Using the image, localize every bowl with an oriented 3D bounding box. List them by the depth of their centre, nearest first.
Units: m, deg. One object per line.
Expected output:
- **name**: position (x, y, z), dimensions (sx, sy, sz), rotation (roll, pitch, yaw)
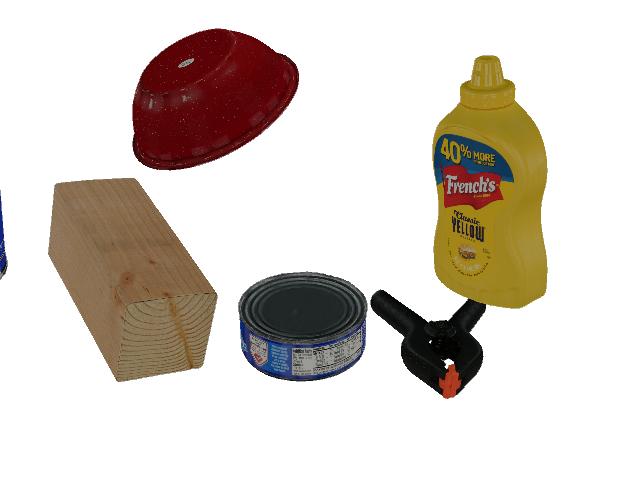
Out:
- **bowl**: position (-0.102, -0.132, 0.915), dimensions (0.162, 0.055, 0.162), rotation (-18, 38, 15)

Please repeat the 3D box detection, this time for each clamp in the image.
- **clamp**: position (0.126, 0.095, 1.059), dimensions (0.120, 0.039, 0.171), rotation (-8, 31, -9)

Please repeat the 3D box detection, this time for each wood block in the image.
- **wood block**: position (-0.187, 0.031, 1.034), dimensions (0.090, 0.091, 0.206), rotation (-6, 36, -31)

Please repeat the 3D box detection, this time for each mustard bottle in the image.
- **mustard bottle**: position (0.130, -0.048, 0.825), dimensions (0.058, 0.192, 0.096), rotation (-22, 30, -34)

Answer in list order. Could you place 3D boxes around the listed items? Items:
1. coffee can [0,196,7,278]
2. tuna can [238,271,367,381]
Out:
- **coffee can**: position (-0.225, -0.046, 0.573), dimensions (0.103, 0.140, 0.103), rotation (3, 25, -1)
- **tuna can**: position (-0.012, 0.057, 0.713), dimensions (0.086, 0.034, 0.086), rotation (0, 29, 0)
